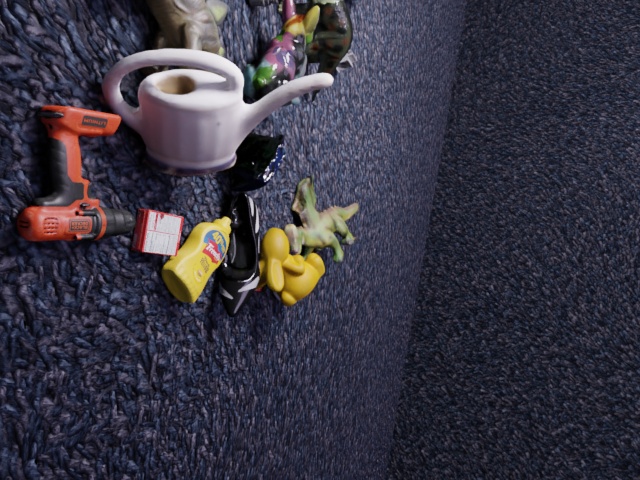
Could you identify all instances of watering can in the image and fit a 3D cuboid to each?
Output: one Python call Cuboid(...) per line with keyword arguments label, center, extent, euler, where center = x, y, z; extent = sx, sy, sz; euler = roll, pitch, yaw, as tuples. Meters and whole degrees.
Cuboid(label="watering can", center=(-0.164, -0.200, 0.835), extent=(0.219, 0.348, 0.106), euler=(106, -19, -49))

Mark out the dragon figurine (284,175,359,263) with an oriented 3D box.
Cuboid(label="dragon figurine", center=(0.004, -0.074, 1.475), extent=(0.419, 0.122, 0.238), euler=(-59, 138, -46))
